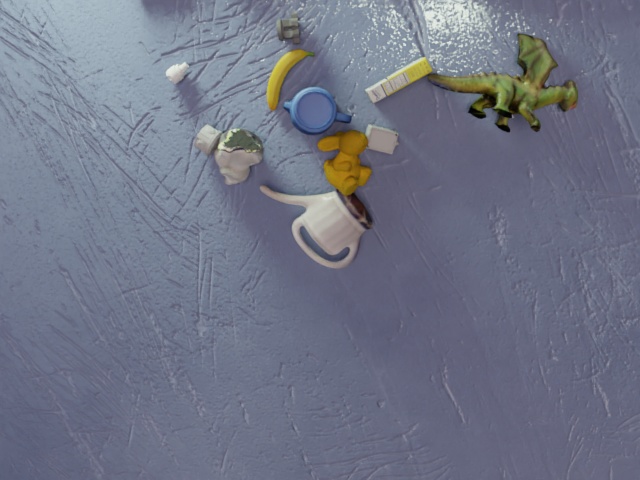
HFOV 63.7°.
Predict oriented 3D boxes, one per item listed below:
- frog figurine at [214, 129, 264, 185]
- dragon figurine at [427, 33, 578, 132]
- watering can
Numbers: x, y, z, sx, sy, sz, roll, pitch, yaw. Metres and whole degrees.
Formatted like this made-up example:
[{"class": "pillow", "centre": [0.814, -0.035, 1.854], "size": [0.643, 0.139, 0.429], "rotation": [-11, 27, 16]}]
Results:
[{"class": "frog figurine", "centre": [-0.230, -0.234, 1.466], "size": [0.138, 0.156, 0.125], "rotation": [-14, 62, -17]}, {"class": "dragon figurine", "centre": [0.515, -0.435, 1.382], "size": [0.409, 0.122, 0.243], "rotation": [27, 89, -7]}, {"class": "watering can", "centre": [0.005, -0.075, 1.487], "size": [0.223, 0.105, 0.345], "rotation": [-38, 102, 11]}]
